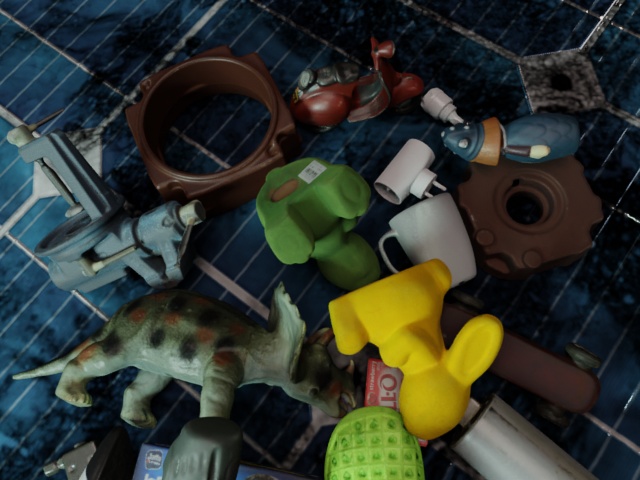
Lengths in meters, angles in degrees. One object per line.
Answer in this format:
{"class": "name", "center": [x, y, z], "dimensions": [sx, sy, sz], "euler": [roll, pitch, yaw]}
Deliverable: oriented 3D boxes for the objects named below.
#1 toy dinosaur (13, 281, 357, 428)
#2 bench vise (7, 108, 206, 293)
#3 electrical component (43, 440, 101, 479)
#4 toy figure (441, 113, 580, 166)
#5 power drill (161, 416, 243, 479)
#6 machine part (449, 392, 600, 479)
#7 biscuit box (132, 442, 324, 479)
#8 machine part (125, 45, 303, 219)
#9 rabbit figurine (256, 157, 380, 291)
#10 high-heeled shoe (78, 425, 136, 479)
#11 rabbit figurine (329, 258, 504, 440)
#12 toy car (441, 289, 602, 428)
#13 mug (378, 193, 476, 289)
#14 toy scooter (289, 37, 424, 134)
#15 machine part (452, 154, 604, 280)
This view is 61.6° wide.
{"class": "toy dinosaur", "center": [-0.158, 0.122, 0.618], "dimensions": [0.405, 0.131, 0.192], "euler": [12, 61, 13]}
{"class": "bench vise", "center": [-0.261, -0.036, 0.633], "dimensions": [0.224, 0.240, 0.129], "euler": [-17, 27, 26]}
{"class": "electrical component", "center": [-0.269, 0.265, 0.621], "dimensions": [0.094, 0.021, 0.063], "euler": [-24, 70, -3]}
{"class": "toy figure", "center": [0.223, -0.118, 0.639], "dimensions": [0.155, 0.064, 0.057], "euler": [-3, 106, 9]}
{"class": "power drill", "center": [-0.060, 0.280, 0.474], "dimensions": [0.207, 0.086, 0.232], "euler": [8, 88, 3]}
{"class": "machine part", "center": [0.225, 0.244, 0.558], "dimensions": [0.243, 0.079, 0.079], "euler": [38, 78, 15]}
{"class": "biscuit box", "center": [-0.100, 0.269, 0.584], "dimensions": [0.203, 0.062, 0.059], "euler": [8, 71, 7]}
{"class": "machine part", "center": [-0.141, -0.147, 0.721], "dimensions": [0.201, 0.087, 0.201], "euler": [-26, 71, -3]}
{"class": "rabbit figurine", "center": [-0.001, -0.002, 0.636], "dimensions": [0.121, 0.170, 0.159], "euler": [-45, 32, -13]}
{"class": "high-heeled shoe", "center": [-0.289, 0.320, 0.577], "dimensions": [0.145, 0.086, 0.248], "euler": [3, 70, 22]}
{"class": "rabbit figurine", "center": [0.109, 0.116, 0.567], "dimensions": [0.162, 0.122, 0.173], "euler": [-19, 78, 6]}
{"class": "toy car", "center": [0.213, 0.130, 0.612], "dimensions": [0.202, 0.053, 0.089], "euler": [25, 94, 15]}
{"class": "mug", "center": [0.132, 0.012, 0.646], "dimensions": [0.109, 0.080, 0.107], "euler": [-24, 78, -13]}
{"class": "toy scooter", "center": [0.045, -0.204, 0.699], "dimensions": [0.184, 0.135, 0.075], "euler": [-8, 72, 3]}
{"class": "machine part", "center": [0.253, -0.040, 0.666], "dimensions": [0.179, 0.056, 0.179], "euler": [-1, 70, 4]}
